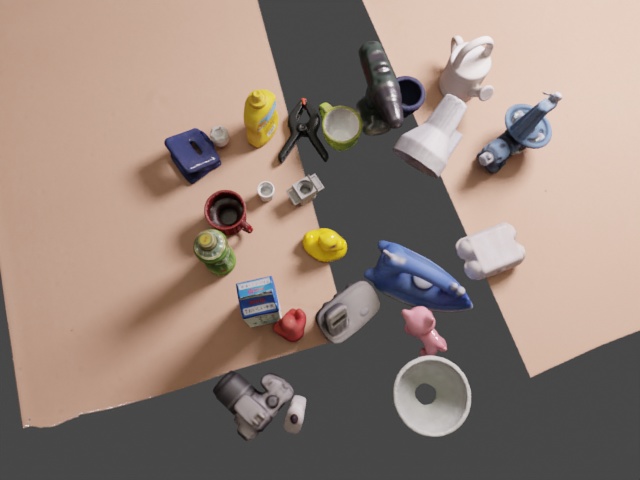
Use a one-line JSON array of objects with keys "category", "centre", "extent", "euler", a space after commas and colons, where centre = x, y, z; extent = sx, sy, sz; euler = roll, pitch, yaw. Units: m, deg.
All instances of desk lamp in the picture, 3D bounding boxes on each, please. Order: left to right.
[{"category": "desk lamp", "centre": [0.253, -0.226, 1.297], "extent": [0.118, 0.213, 0.203], "euler": [33, 78, 6]}]

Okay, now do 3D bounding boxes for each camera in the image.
[{"category": "camera", "centre": [-0.148, 0.330, 1.209], "extent": [0.136, 0.101, 0.143], "euler": [41, 79, 7]}]

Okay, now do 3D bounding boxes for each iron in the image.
[{"category": "iron", "centre": [0.235, 0.086, 1.260], "extent": [0.258, 0.141, 0.119], "euler": [24, 77, 4]}]

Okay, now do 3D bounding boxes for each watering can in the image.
[{"category": "watering can", "centre": [0.357, -0.410, 1.354], "extent": [0.101, 0.194, 0.173], "euler": [-42, 81, -10]}]

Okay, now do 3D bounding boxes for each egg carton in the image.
[{"category": "egg carton", "centre": [0.392, 0.027, 1.317], "extent": [0.150, 0.069, 0.107], "euler": [-22, 78, -7]}]

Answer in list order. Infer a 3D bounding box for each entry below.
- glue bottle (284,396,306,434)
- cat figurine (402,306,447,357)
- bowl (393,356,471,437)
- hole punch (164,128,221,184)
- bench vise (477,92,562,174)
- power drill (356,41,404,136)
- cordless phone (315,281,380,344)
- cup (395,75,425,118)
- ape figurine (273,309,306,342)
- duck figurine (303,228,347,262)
[{"category": "glue bottle", "centre": [-0.051, 0.359, 1.168], "extent": [0.037, 0.173, 0.078], "euler": [14, 77, 2]}, {"category": "cat figurine", "centre": [0.230, 0.195, 1.246], "extent": [0.067, 0.118, 0.127], "euler": [-36, 80, -9]}, {"category": "bowl", "centre": [0.235, 0.335, 1.235], "extent": [0.167, 0.075, 0.167], "euler": [1, 77, -2]}, {"category": "hole punch", "centre": [-0.295, -0.206, 1.334], "extent": [0.101, 0.091, 0.108], "euler": [-36, 80, -10]}, {"category": "bench vise", "centre": [0.463, -0.240, 1.305], "extent": [0.121, 0.220, 0.207], "euler": [34, 78, 6]}, {"category": "power drill", "centre": [0.137, -0.326, 1.319], "extent": [0.075, 0.208, 0.229], "euler": [-13, 77, -5]}, {"category": "cordless phone", "centre": [0.062, 0.146, 1.217], "extent": [0.148, 0.185, 0.094], "euler": [-41, 81, -10]}, {"category": "cup", "centre": [0.192, -0.325, 1.379], "extent": [0.118, 0.095, 0.091], "euler": [-41, 81, -10]}, {"category": "ape figurine", "centre": [-0.065, 0.184, 1.251], "extent": [0.078, 0.092, 0.076], "euler": [-12, 77, -5]}, {"category": "duck figurine", "centre": [0.012, 0.005, 1.299], "extent": [0.104, 0.086, 0.077], "euler": [15, 77, 2]}]
